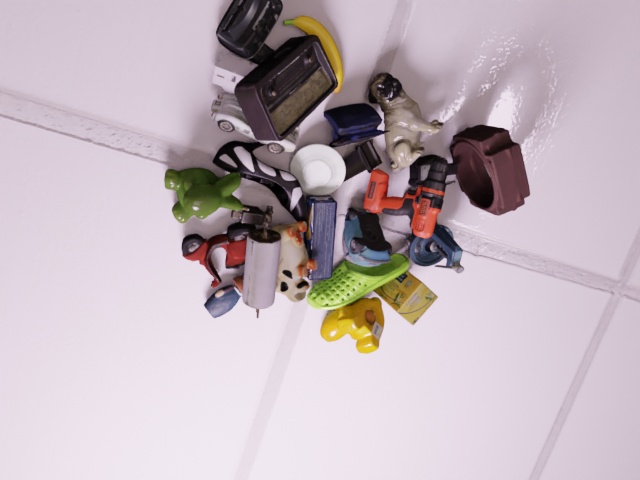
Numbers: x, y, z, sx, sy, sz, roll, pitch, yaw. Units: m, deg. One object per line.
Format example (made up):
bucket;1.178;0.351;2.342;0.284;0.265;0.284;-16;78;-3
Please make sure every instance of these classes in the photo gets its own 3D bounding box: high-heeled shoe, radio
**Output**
high-heeled shoe;-0.129;-0.115;1.208;0.145;0.086;0.248;-30;101;-17
radio;-0.067;-0.318;1.116;0.229;0.073;0.131;-51;132;-31

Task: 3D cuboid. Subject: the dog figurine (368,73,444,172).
dog figurine;0.169;-0.276;1.267;0.190;0.121;0.172;35;94;-7

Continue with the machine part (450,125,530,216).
machine part;0.406;-0.170;1.305;0.087;0.201;0.201;-23;112;-8

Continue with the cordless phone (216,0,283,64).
cordless phone;-0.112;-0.434;1.139;0.184;0.089;0.146;30;93;-34

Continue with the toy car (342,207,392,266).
toy car;0.097;0.004;1.304;0.109;0.162;0.103;6;142;-33

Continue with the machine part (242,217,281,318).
machine part;-0.131;0.064;1.201;0.079;0.079;0.243;-1;115;-18

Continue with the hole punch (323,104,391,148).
hole punch;0.075;-0.263;1.223;0.142;0.116;0.092;-13;101;-15

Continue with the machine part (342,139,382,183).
machine part;0.081;-0.178;1.288;0.139;0.039;0.084;-31;117;-9

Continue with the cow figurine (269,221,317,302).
cow figurine;-0.076;0.056;1.258;0.085;0.127;0.194;-34;114;-50

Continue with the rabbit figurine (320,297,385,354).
rabbit figurine;0.068;0.197;1.341;0.121;0.173;0.162;37;48;-25

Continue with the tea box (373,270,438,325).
tea box;0.206;0.129;1.345;0.068;0.170;0.098;40;89;-23

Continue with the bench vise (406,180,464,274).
bench vise;0.281;-0.013;1.302;0.129;0.241;0.223;-2;122;-21

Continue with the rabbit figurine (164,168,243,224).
rabbit figurine;-0.243;-0.086;1.136;0.159;0.170;0.121;-6;108;-16

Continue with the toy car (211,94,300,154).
toy car;-0.139;-0.252;1.165;0.201;0.056;0.073;22;58;-19

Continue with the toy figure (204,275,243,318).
toy figure;-0.202;0.123;1.272;0.154;0.064;0.058;-36;76;-10

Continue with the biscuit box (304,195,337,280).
biscuit box;-0.003;-0.004;1.288;0.063;0.059;0.202;-3;112;-18

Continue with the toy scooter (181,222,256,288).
toy scooter;-0.218;0.037;1.233;0.184;0.075;0.135;-15;109;-10

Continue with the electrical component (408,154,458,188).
electrical component;0.282;-0.177;1.346;0.119;0.048;0.074;-13;109;-14

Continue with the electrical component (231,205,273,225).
electrical component;-0.152;-0.064;1.220;0.102;0.078;0.045;9;110;-18
